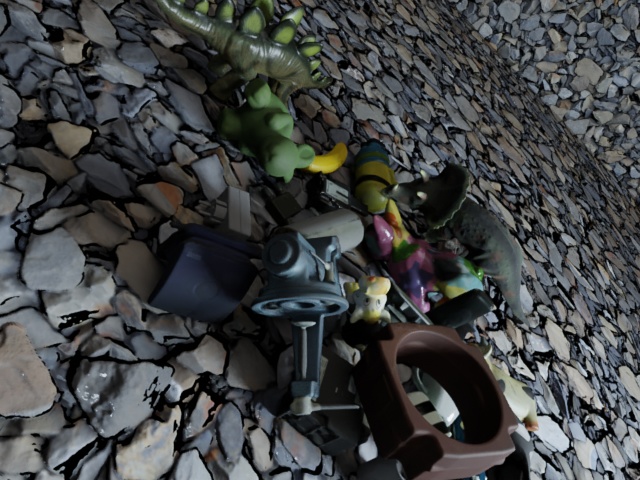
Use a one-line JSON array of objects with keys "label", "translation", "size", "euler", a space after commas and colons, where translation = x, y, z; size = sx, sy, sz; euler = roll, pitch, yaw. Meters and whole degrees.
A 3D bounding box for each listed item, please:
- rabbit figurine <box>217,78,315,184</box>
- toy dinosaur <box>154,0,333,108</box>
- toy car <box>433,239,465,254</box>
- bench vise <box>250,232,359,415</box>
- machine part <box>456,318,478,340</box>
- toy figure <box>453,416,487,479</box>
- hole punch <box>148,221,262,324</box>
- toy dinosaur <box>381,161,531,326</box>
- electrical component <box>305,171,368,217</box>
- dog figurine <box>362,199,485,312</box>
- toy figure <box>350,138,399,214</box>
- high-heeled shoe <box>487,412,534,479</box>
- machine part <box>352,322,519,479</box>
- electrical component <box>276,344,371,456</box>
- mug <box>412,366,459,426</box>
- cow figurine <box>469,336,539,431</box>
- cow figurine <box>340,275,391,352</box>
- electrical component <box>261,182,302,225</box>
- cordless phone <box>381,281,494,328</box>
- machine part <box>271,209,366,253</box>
[{"label": "rabbit figurine", "translation": [-0.086, -0.160, 0.921], "size": [0.159, 0.121, 0.170], "euler": [42, 17, -47]}, {"label": "toy dinosaur", "translation": [-0.124, -0.348, 0.970], "size": [0.471, 0.198, 0.105], "euler": [0, 57, -47]}, {"label": "toy car", "translation": [0.272, 0.031, 1.173], "size": [0.089, 0.053, 0.202], "euler": [46, 37, -11]}, {"label": "bench vise", "translation": [-0.018, 0.101, 0.697], "size": [0.223, 0.129, 0.240], "euler": [75, 13, -69]}, {"label": "machine part", "translation": [0.241, 0.180, 1.007], "size": [0.139, 0.084, 0.039], "euler": [-41, 115, -44]}, {"label": "toy figure", "translation": [0.250, 0.344, 0.886], "size": [0.064, 0.058, 0.154], "euler": [28, 47, -17]}, {"label": "hole punch", "translation": [-0.149, 0.044, 0.691], "size": [0.142, 0.116, 0.092], "euler": [24, 52, -29]}, {"label": "toy dinosaur", "translation": [0.306, 0.002, 1.029], "size": [0.405, 0.131, 0.192], "euler": [44, -7, 5]}, {"label": "electrical component", "translation": [0.032, -0.072, 1.018], "size": [0.119, 0.048, 0.075], "euler": [25, 45, -30]}, {"label": "dog figurine", "translation": [0.181, 0.026, 0.991], "size": [0.219, 0.192, 0.108], "euler": [60, 42, -14]}, {"label": "toy figure", "translation": [0.108, -0.134, 1.123], "size": [0.089, 0.082, 0.180], "euler": [13, 54, -24]}, {"label": "high-heeled shoe", "translation": [0.296, 0.388, 0.860], "size": [0.145, 0.086, 0.248], "euler": [-2, 73, -57]}, {"label": "machine part", "translation": [0.156, 0.220, 0.745], "size": [0.201, 0.087, 0.201], "euler": [8, 43, -30]}, {"label": "electrical component", "translation": [0.017, 0.226, 0.748], "size": [0.134, 0.058, 0.115], "euler": [40, 41, -13]}, {"label": "mug", "translation": [0.197, 0.248, 0.893], "size": [0.109, 0.081, 0.107], "euler": [46, 46, -14]}, {"label": "cow figurine", "translation": [0.319, 0.265, 0.998], "size": [0.195, 0.085, 0.127], "euler": [32, 47, -19]}, {"label": "cow figurine", "translation": [0.066, 0.113, 0.812], "size": [0.068, 0.167, 0.098], "euler": [5, 68, -2]}, {"label": "electrical component", "translation": [-0.061, -0.057, 0.932], "size": [0.094, 0.021, 0.063], "euler": [53, 37, 4]}, {"label": "cordless phone", "translation": [0.186, 0.110, 0.912], "size": [0.146, 0.184, 0.089], "euler": [47, 42, -5]}, {"label": "machine part", "translation": [-0.002, -0.003, 0.903], "size": [0.243, 0.079, 0.079], "euler": [-22, 76, -51]}]
